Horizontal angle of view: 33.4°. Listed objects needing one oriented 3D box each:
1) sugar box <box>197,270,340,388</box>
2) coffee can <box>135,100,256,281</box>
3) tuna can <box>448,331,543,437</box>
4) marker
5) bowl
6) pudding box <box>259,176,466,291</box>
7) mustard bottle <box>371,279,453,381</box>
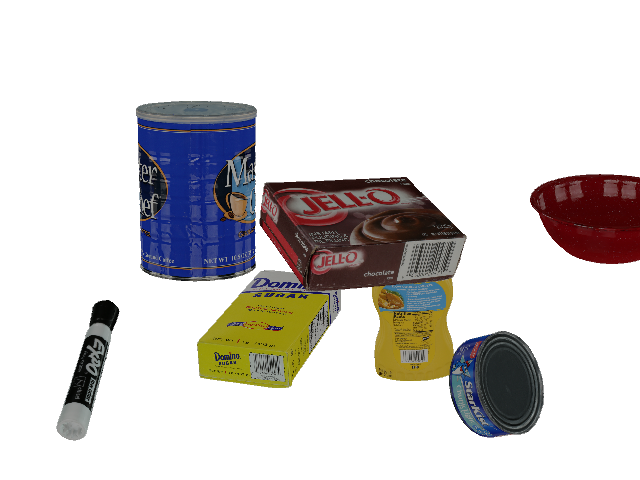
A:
[{"bbox_3d":[-0.047,0.084,1.067,0.093,0.048,0.176,5,25,16],"label":"sugar box"},{"bbox_3d":[-0.107,-0.046,0.926,0.103,0.140,0.103,1,14,0],"label":"coffee can"},{"bbox_3d":[0.147,0.121,0.891,0.085,0.086,0.034,0,-14,-43],"label":"tuna can"},{"bbox_3d":[-0.153,0.082,0.708,0.020,0.020,0.121,0,37,2],"label":"marker"},{"bbox_3d":[0.299,-0.018,1.110,0.162,0.055,0.162,-3,23,1],"label":"bowl"},{"bbox_3d":[0.026,-0.007,0.714,0.113,0.039,0.090,-2,31,-25],"label":"pudding box"},{"bbox_3d":[0.110,0.072,1.273,0.096,0.192,0.058,-1,23,5],"label":"mustard bottle"}]
